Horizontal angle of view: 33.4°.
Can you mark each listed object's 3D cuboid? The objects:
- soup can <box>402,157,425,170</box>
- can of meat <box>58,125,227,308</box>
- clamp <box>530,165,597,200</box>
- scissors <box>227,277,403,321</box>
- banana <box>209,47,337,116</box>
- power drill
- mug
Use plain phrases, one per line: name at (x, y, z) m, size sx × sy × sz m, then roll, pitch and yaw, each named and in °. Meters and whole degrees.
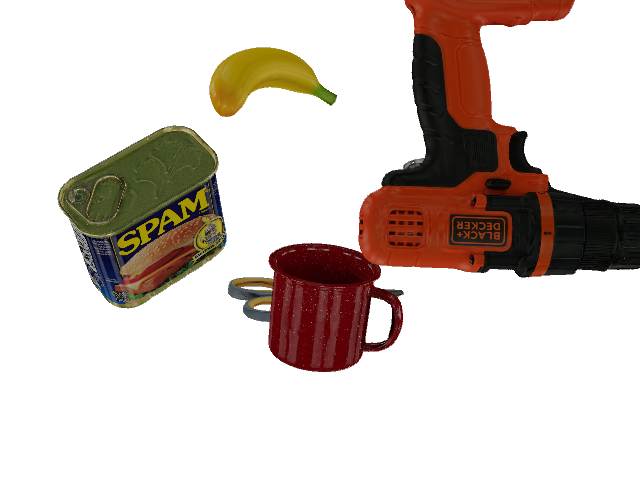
soup can at (0.132, -0.040, 1.281) m, size 0.068 × 0.102 × 0.068 m, roll 0°, pitch 26°, yaw 0°
can of meat at (-0.113, -0.013, 0.707) m, size 0.102 × 0.084 × 0.057 m, roll -33°, pitch 57°, yaw -21°
clamp at (0.211, -0.040, 1.051) m, size 0.120 × 0.039 × 0.171 m, roll -8°, pitch 34°, yaw -14°
scissors at (-0.004, 0.068, 1.190) m, size 0.201 × 0.016 × 0.096 m, roll 6°, pitch 24°, yaw -2°
banana at (-0.052, -0.147, 0.966) m, size 0.070 × 0.037 × 0.197 m, roll 37°, pitch 26°, yaw 19°
power drill at (0.117, -0.072, 0.636) m, size 0.184 × 0.187 × 0.057 m, roll 2°, pitch -1°, yaw -5°
mug at (0.011, 0.059, 0.885) m, size 0.117 × 0.081 × 0.093 m, roll 11°, pitch 21°, yaw 13°
